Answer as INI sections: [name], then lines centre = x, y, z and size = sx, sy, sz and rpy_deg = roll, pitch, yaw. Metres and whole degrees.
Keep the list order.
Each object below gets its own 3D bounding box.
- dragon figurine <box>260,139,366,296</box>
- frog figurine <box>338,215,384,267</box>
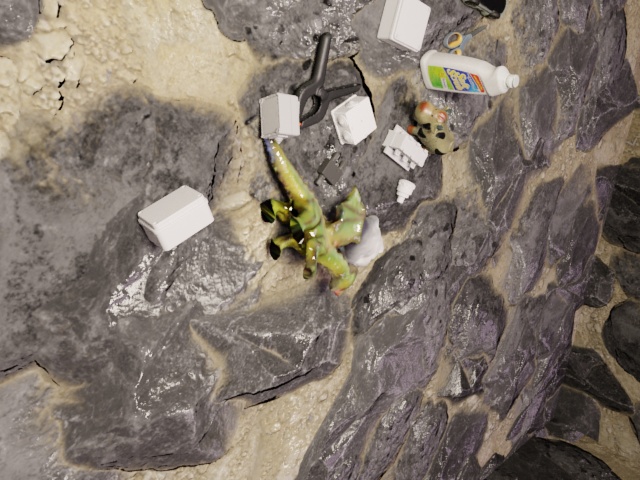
[dragon figurine]
centre = 0.004, -0.058, 1.158
size = 0.245, 0.122, 0.407
rpy_deg = -17, 104, -41
[frog figurine]
centre = 0.118, 0.006, 1.309
size = 0.158, 0.122, 0.140
rpy_deg = 31, 65, -35
